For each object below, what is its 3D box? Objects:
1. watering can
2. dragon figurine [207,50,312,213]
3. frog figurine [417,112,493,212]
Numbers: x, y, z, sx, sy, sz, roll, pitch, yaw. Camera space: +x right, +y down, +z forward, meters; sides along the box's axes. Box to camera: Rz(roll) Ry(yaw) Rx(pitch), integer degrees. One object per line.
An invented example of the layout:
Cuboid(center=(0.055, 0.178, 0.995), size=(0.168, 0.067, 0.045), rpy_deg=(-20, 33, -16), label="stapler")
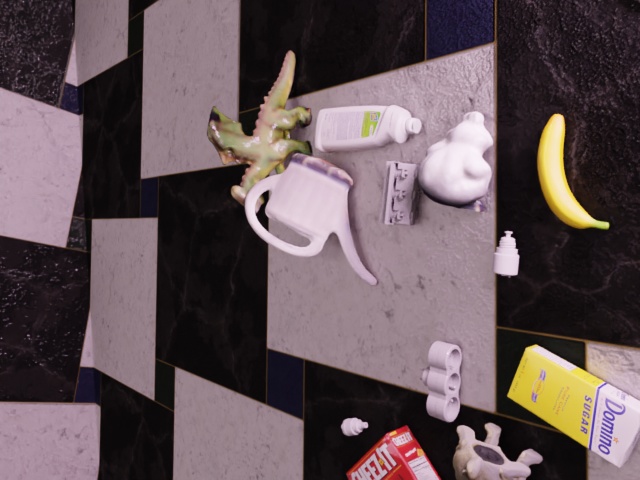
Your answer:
Cuboid(center=(0.003, -0.057, 1.136), size=(0.349, 0.103, 0.225), rpy_deg=(26, 87, 12), label="watering can")
Cuboid(center=(-0.150, -0.267, 1.229), size=(0.121, 0.243, 0.411), rpy_deg=(-8, 85, 51), label="dragon figurine")
Cuboid(center=(0.242, -0.141, 0.893), size=(0.140, 0.123, 0.156), rpy_deg=(-124, 39, -55), label="frog figurine")
